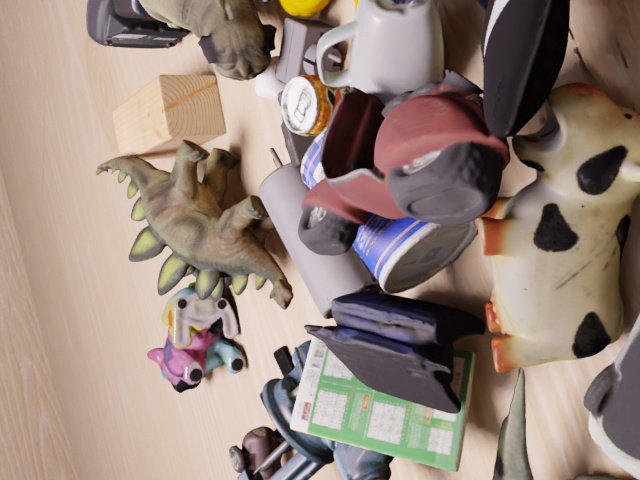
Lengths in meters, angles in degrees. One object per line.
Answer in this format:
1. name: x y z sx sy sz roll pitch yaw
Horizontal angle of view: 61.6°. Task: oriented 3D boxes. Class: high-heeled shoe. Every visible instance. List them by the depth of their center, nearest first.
1. high-heeled shoe: 0.094 -0.175 0.360 0.145 0.086 0.249 10 64 29

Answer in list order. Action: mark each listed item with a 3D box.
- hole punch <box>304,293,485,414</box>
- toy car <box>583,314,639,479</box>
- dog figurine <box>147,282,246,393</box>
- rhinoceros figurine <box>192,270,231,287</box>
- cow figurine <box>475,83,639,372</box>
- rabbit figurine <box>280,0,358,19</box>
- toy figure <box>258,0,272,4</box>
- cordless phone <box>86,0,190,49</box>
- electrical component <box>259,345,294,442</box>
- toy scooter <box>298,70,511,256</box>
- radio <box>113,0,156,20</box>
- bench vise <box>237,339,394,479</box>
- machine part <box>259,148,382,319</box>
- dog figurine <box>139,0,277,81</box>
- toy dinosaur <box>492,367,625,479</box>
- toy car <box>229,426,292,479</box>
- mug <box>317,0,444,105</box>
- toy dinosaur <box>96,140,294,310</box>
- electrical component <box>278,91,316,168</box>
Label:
1. hole punch: 0.075 0.084 0.480 0.142 0.092 0.115 10 153 40
2. toy car: 0.236 0.070 0.344 0.074 0.056 0.201 40 128 45
3. dog figurine: -0.229 0.169 0.916 0.219 0.108 0.191 -10 93 55
4. rhinoceros figurine: -0.190 0.004 0.854 0.190 0.073 0.112 53 125 31
5. cow figurine: 0.172 -0.007 0.366 0.127 0.085 0.194 -6 112 11
6. rabbit figurine: 0.000 -0.274 0.504 0.173 0.122 0.162 -168 72 -69
7. toy figure: -0.059 -0.329 0.577 0.058 0.064 0.154 6 86 56
8. cordless phone: -0.274 -0.378 0.783 0.089 0.146 0.184 -3 100 44
9. electrical component: -0.046 0.209 0.743 0.075 0.048 0.119 -41 70 48
10. toy scooter: 0.053 -0.069 0.394 0.184 0.075 0.135 -19 52 47
11. radio: -0.199 -0.406 0.695 0.073 0.131 0.229 26 120 46
12. bench vise: -0.011 0.240 0.614 0.240 0.128 0.224 -45 51 10
13. machine part: -0.001 -0.002 0.604 0.243 0.079 0.079 61 139 18
14. dog figurine: -0.141 -0.260 0.602 0.191 0.172 0.121 -102 18 -46
15. toy dinosaur: 0.192 0.312 0.426 0.192 0.131 0.405 -39 64 49
16. toy car: -0.076 0.374 0.790 0.053 0.089 0.202 2 100 55
17. mug: 0.051 -0.162 0.439 0.107 0.110 0.081 80 -171 -67
18. toy dinosaur: -0.188 -0.037 0.748 0.472 0.105 0.198 41 104 36
19. electrical component: 0.002 -0.116 0.579 0.045 0.078 0.102 171 89 -72
